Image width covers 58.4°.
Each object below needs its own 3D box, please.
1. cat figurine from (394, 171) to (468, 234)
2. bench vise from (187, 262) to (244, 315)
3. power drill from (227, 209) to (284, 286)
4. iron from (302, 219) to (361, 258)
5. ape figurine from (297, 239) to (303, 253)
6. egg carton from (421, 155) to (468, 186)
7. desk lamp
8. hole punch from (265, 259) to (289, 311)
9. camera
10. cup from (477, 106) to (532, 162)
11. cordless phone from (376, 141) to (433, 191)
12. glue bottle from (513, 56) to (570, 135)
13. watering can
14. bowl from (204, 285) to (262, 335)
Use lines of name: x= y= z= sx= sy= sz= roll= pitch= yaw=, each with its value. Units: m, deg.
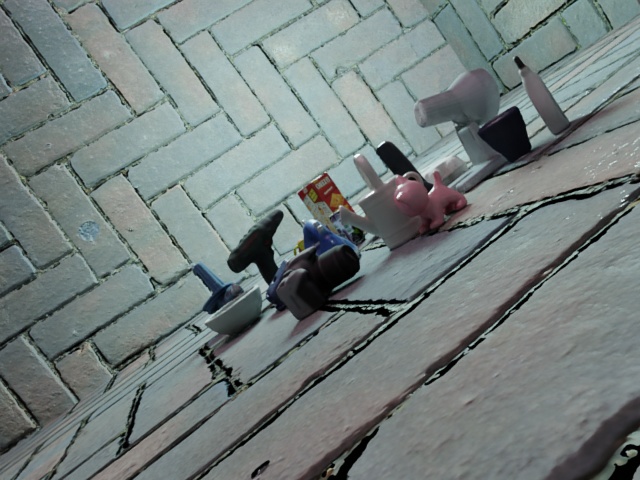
cat figurine: x=0.189 y=-0.079 z=1.051 sx=0.128 sy=0.118 sz=0.067 roll=-37 pitch=5 yaw=-24
bench vise: x=-0.284 y=0.139 z=1.666 sx=0.207 sy=0.220 sz=0.122 roll=-32 pitch=5 yaw=38
power drill: x=-0.142 y=0.048 z=1.637 sx=0.230 sy=0.208 sz=0.075 roll=-38 pitch=5 yaw=-29
iron: x=0.012 y=0.005 z=1.356 sx=0.119 sy=0.141 sz=0.258 roll=-36 pitch=4 yaw=-9
ape figurine: x=-0.036 y=0.037 z=1.730 sx=0.076 sy=0.092 sz=0.078 roll=-31 pitch=6 yaw=43
egg carton: x=0.292 y=-0.149 z=1.365 sx=0.107 sy=0.069 sz=0.150 roll=-35 pitch=4 yaw=0
desk lamp: x=0.310 y=-0.238 z=1.230 sx=0.203 sy=0.213 sz=0.118 roll=-36 pitch=5 yaw=-16
hole punch: x=-0.090 y=0.107 z=1.363 sx=0.101 sy=0.091 sz=0.108 roll=-36 pitch=4 yaw=-12
camera: x=-0.002 y=0.062 z=1.097 sx=0.136 sy=0.101 sz=0.143 roll=-33 pitch=5 yaw=27
cup: x=0.381 y=-0.209 z=1.160 sx=0.091 sy=0.095 sz=0.118 roll=-34 pitch=4 yaw=19
cordless phone: x=0.176 y=-0.133 z=1.308 sx=0.094 sy=0.185 sz=0.147 roll=-38 pitch=5 yaw=-36
glue bottle: x=0.434 y=-0.293 z=1.138 sx=0.037 sy=0.173 sz=0.078 roll=-32 pitch=5 yaw=30
watering can: x=0.118 y=-0.083 z=1.134 sx=0.173 sy=0.194 sz=0.100 roll=-37 pitch=5 yaw=-19
bowl: x=-0.206 y=0.191 z=1.461 sx=0.167 sy=0.075 sz=0.167 roll=-35 pitch=4 yaw=3
